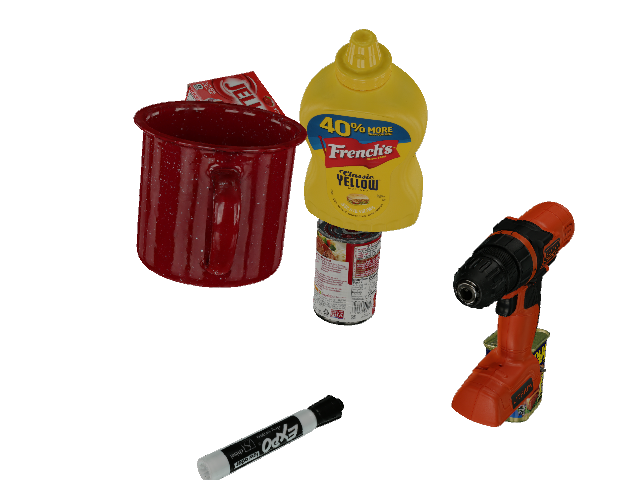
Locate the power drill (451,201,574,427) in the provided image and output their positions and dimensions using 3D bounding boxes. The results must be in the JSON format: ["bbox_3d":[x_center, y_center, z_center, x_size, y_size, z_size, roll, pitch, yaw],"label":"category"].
[{"bbox_3d":[0.166,0.072,0.963,0.057,0.188,0.184,23,33,29],"label":"power drill"}]

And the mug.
[{"bbox_3d":[-0.055,-0.021,0.575,0.093,0.081,0.117,2,21,-14],"label":"mug"}]

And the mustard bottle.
[{"bbox_3d":[0.033,-0.085,0.818,0.096,0.058,0.192,9,-36,9],"label":"mustard bottle"}]

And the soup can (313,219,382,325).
[{"bbox_3d":[0.028,0.029,1.118,0.068,0.102,0.068,2,28,-1],"label":"soup can"}]

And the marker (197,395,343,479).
[{"bbox_3d":[-0.032,0.138,0.754,0.120,0.020,0.020,-21,12,-34],"label":"marker"}]

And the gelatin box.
[{"bbox_3d":[-0.075,-0.115,0.996,0.073,0.089,0.030,-17,-30,-32],"label":"gelatin box"}]

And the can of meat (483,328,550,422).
[{"bbox_3d":[0.218,0.148,1.195,0.058,0.084,0.102,8,12,25],"label":"can of meat"}]
